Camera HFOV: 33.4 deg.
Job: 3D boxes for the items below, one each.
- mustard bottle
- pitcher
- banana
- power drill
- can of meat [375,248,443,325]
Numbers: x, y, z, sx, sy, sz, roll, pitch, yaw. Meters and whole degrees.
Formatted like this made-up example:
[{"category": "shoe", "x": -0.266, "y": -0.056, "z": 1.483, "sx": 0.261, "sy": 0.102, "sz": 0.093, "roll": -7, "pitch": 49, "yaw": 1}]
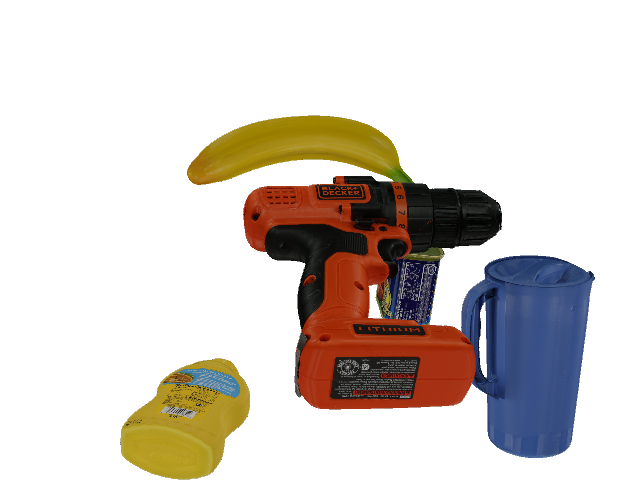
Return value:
[{"category": "mustard bottle", "x": -0.124, "y": 0.169, "z": 1.088, "sx": 0.096, "sy": 0.058, "sz": 0.191, "roll": 7, "pitch": 21, "yaw": 12}, {"category": "pitcher", "x": 0.261, "y": 0.148, "z": 1.353, "sx": 0.149, "sy": 0.243, "sz": 0.144, "roll": 5, "pitch": 16, "yaw": 18}, {"category": "banana", "x": -0.016, "y": -0.076, "z": 0.901, "sx": 0.197, "sy": 0.069, "sz": 0.037, "roll": 0, "pitch": -42, "yaw": -15}, {"category": "power drill", "x": 0.045, "y": 0.026, "z": 0.699, "sx": 0.184, "sy": 0.057, "sz": 0.187, "roll": -2, "pitch": 36, "yaw": -6}, {"category": "can of meat", "x": 0.093, "y": 0.038, "z": 1.149, "sx": 0.057, "sy": 0.084, "sz": 0.102, "roll": 6, "pitch": 17, "yaw": -5}]
